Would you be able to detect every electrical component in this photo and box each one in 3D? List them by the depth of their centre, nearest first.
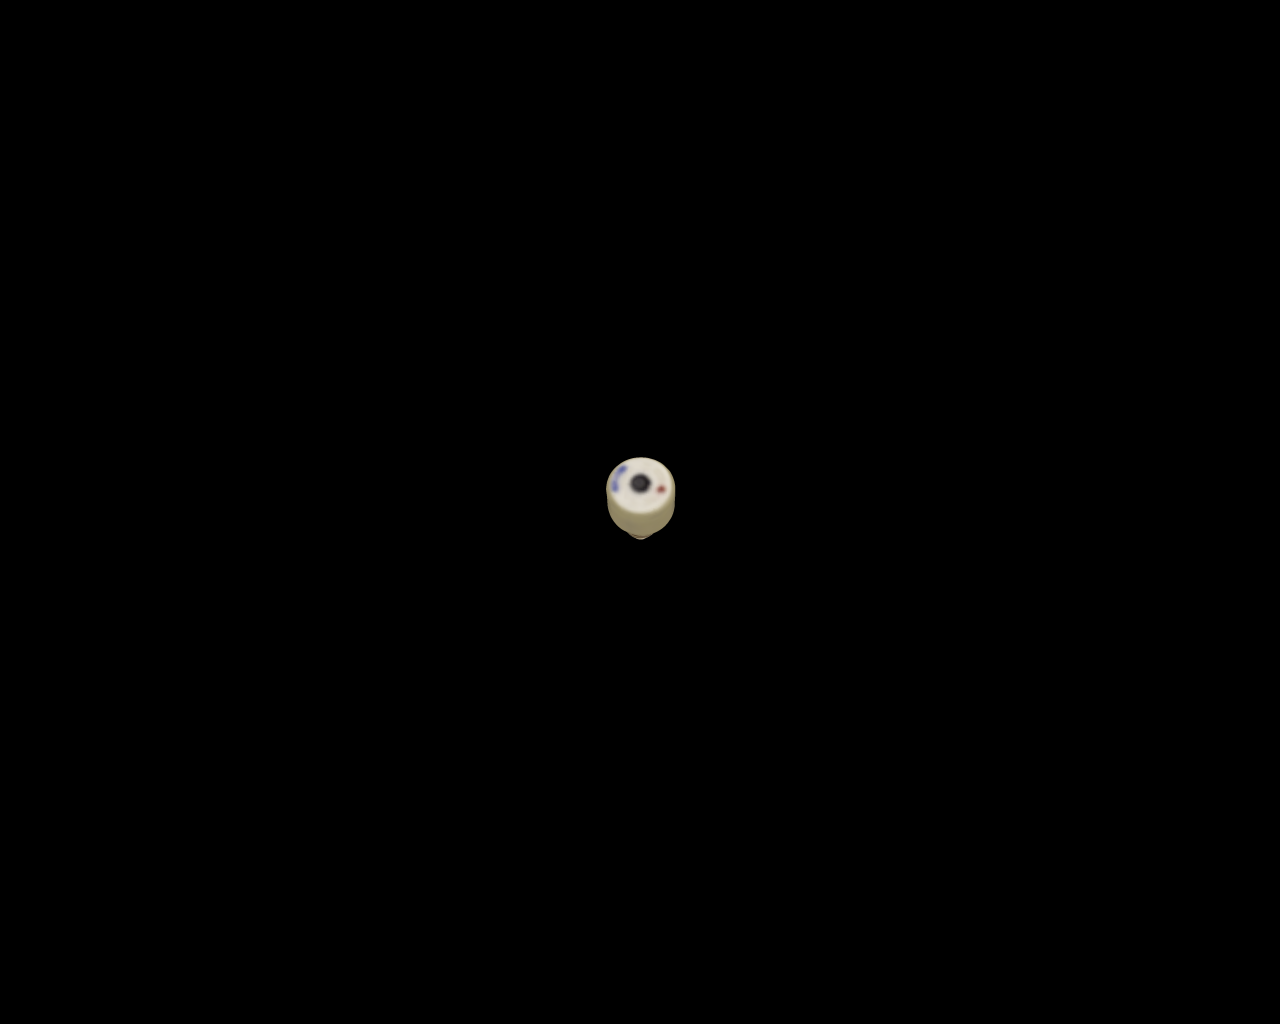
[{"bbox_3d":[0.001,-0.003,0.650,0.040,0.040,0.078,0,-24,0],"label":"electrical component"}]
